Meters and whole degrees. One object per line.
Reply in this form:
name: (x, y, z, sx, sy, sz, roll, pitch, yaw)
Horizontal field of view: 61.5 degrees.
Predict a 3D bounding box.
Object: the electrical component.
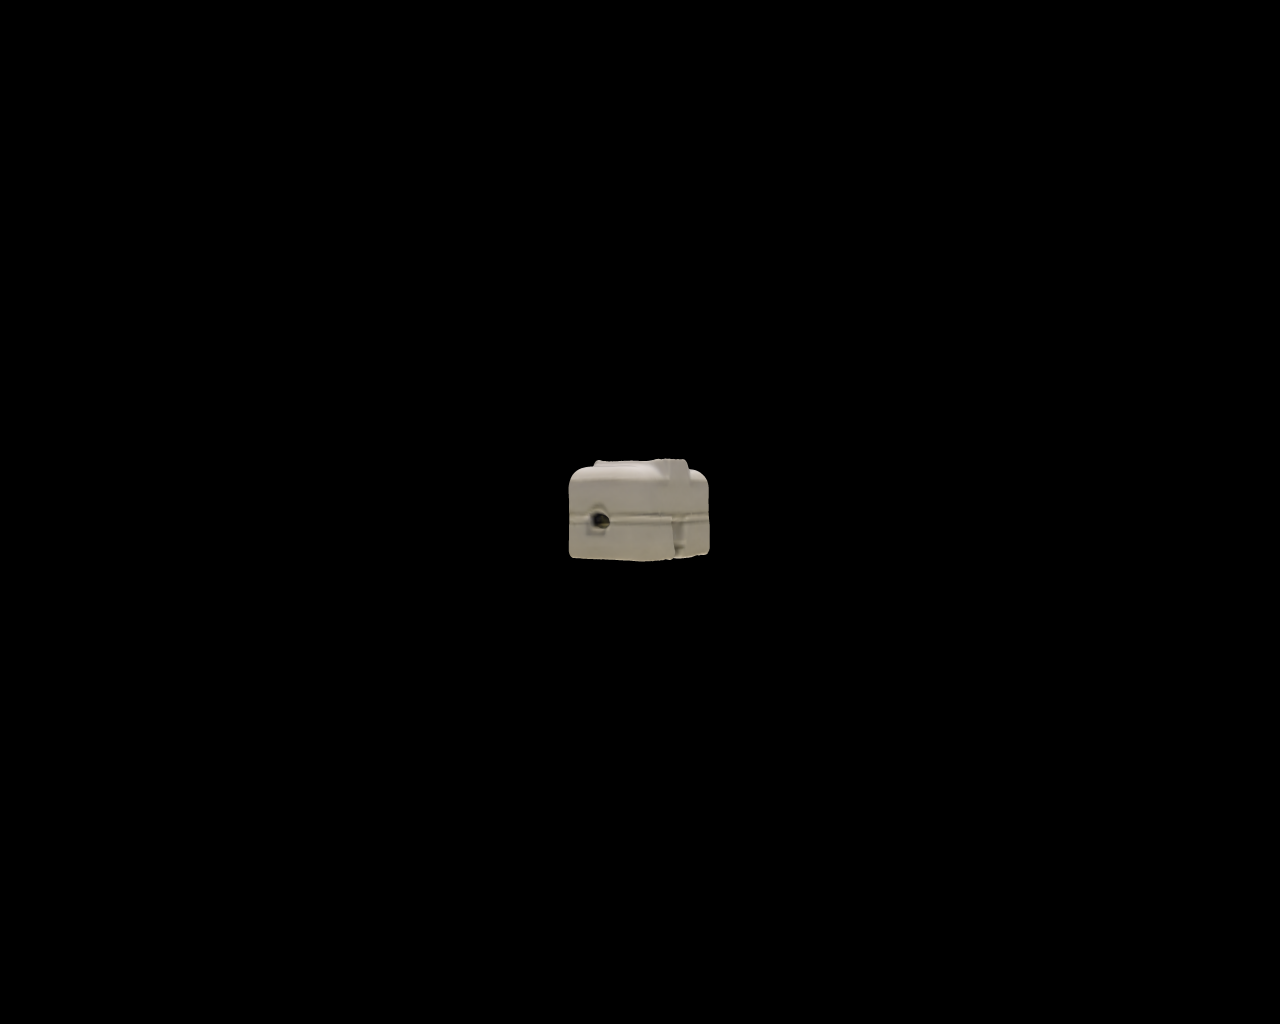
electrical component: (0.001, -0.003, 0.650, 0.054, 0.059, 0.095, 0, 0, 32)
